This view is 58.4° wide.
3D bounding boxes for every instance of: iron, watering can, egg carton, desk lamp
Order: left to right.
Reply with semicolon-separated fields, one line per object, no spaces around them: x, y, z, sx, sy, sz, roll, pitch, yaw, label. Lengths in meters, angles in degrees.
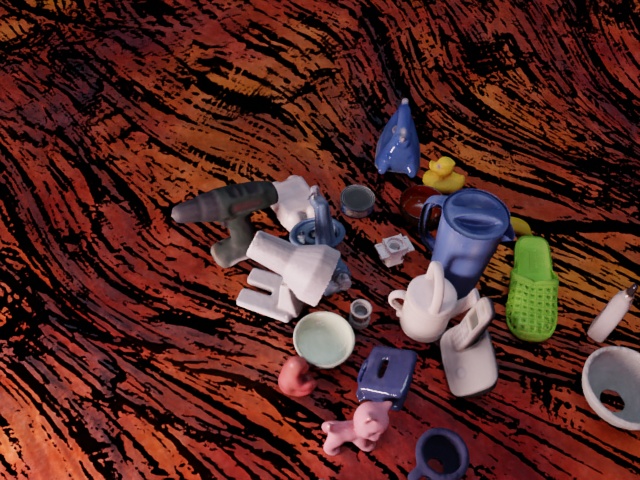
-0.067;0.074;1.150;0.203;0.213;0.118;16;53;9;desk lamp
-0.062;-0.087;1.366;0.107;0.069;0.150;-22;57;-19;egg carton
0.212;-0.287;1.490;0.118;0.141;0.258;7;52;2;iron
0.230;0.116;1.148;0.173;0.194;0.100;-13;54;-13;watering can

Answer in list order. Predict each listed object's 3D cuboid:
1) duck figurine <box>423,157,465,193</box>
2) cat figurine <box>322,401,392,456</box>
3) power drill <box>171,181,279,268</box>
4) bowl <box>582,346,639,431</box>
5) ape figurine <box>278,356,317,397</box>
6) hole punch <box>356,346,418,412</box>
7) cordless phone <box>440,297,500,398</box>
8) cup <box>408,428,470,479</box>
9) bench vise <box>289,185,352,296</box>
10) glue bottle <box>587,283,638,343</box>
0.317;-0.170;1.441;0.104;0.086;0.077;15;53;8;duck figurine
0.068;0.330;1.022;0.128;0.118;0.067;-6;53;-8;cat figurine
-0.196;-0.036;1.231;0.230;0.208;0.075;-26;58;-21;power drill
0.579;0.295;1.105;0.167;0.075;0.167;2;52;-2;bowl
-0.043;0.253;1.091;0.076;0.092;0.077;-11;54;-11;ape figurine
0.127;0.259;1.096;0.101;0.091;0.109;19;54;11;hole punch
0.297;0.205;1.089;0.094;0.185;0.147;-4;53;-6;cordless phone
0.195;0.393;0.995;0.118;0.095;0.091;-28;59;-22;cup
0.020;-0.002;1.210;0.122;0.220;0.207;-36;62;-26;bench vise
0.603;0.139;1.165;0.037;0.173;0.078;31;57;20;glue bottle
